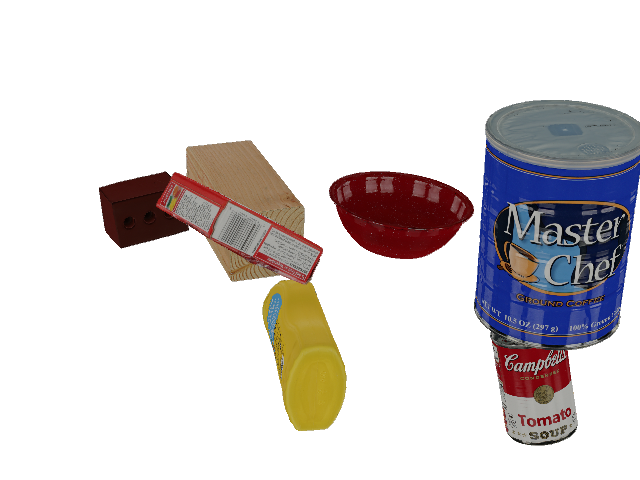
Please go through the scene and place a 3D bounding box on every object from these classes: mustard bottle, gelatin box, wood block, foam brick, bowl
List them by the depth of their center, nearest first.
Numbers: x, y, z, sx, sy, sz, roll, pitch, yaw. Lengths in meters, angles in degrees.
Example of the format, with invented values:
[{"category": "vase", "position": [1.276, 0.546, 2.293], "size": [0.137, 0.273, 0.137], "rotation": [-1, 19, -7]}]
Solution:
[{"category": "gelatin box", "position": [-0.052, -0.007, 0.698], "size": [0.089, 0.030, 0.073], "rotation": [28, 0, -40]}, {"category": "mustard bottle", "position": [-0.022, 0.093, 1.044], "size": [0.058, 0.096, 0.192], "rotation": [-4, 28, -10]}, {"category": "foam brick", "position": [-0.185, -0.033, 1.116], "size": [0.078, 0.053, 0.051], "rotation": [-16, 30, -21]}, {"category": "bowl", "position": [0.086, -0.023, 1.191], "size": [0.162, 0.055, 0.162], "rotation": [6, 25, -3]}, {"category": "wood block", "position": [-0.097, -0.041, 1.317], "size": [0.090, 0.090, 0.206], "rotation": [-7, 30, -20]}]

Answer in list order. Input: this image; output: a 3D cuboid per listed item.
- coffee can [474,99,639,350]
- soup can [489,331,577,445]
[{"category": "coffee can", "position": [0.159, -0.012, 0.724], "size": [0.103, 0.140, 0.103], "rotation": [-1, 28, 0]}, {"category": "soup can", "position": [0.197, 0.128, 0.984], "size": [0.068, 0.102, 0.068], "rotation": [-11, 17, 3]}]
